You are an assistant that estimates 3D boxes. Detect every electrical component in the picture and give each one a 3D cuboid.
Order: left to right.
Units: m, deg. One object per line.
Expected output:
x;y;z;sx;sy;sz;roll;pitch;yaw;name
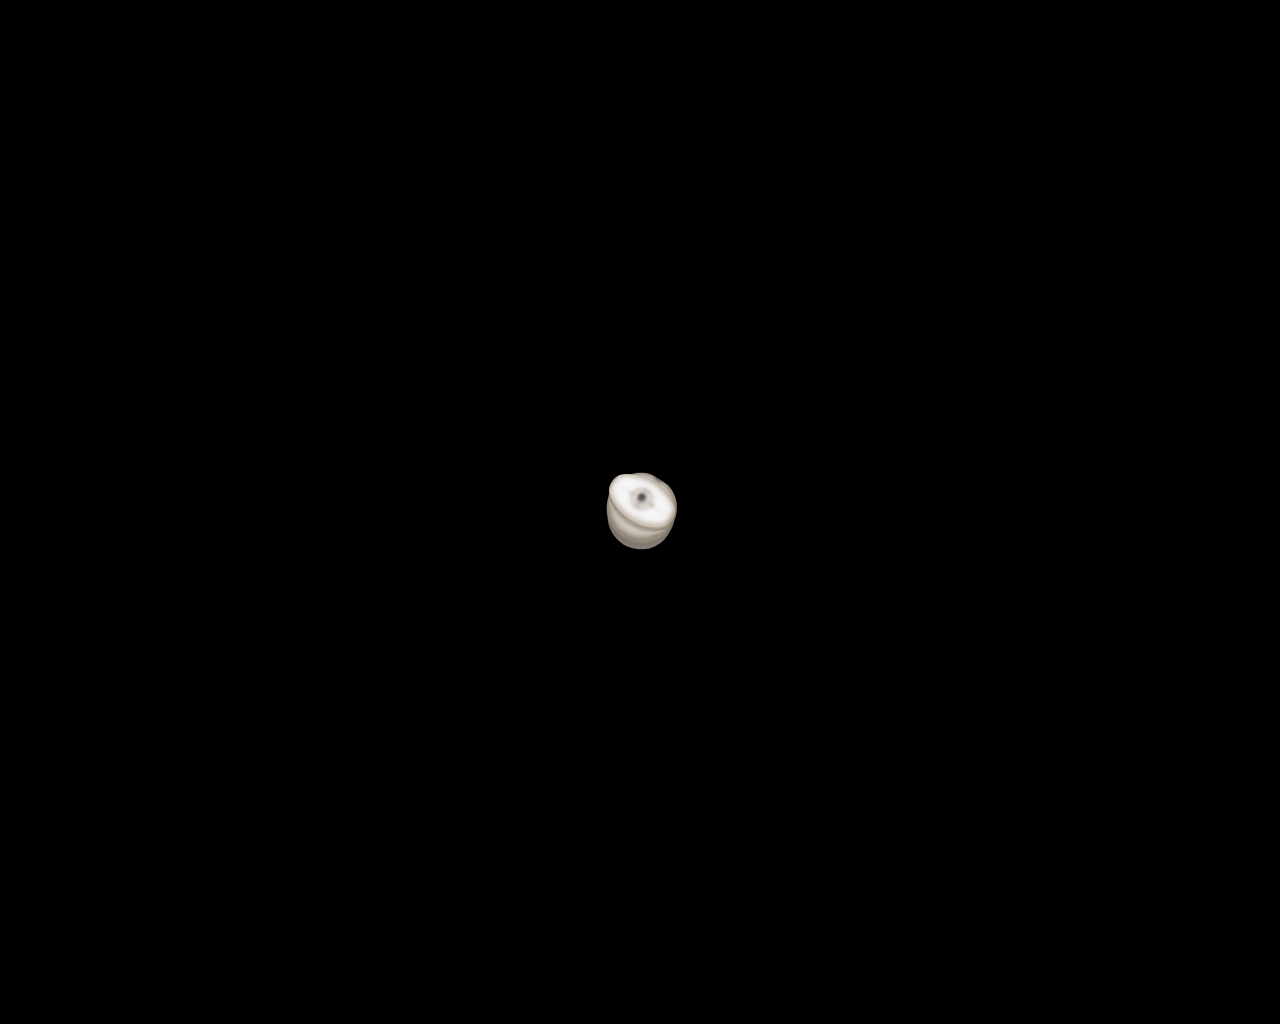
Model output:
0.001;-0.003;0.650;0.043;0.043;0.081;0;-9;0;electrical component
